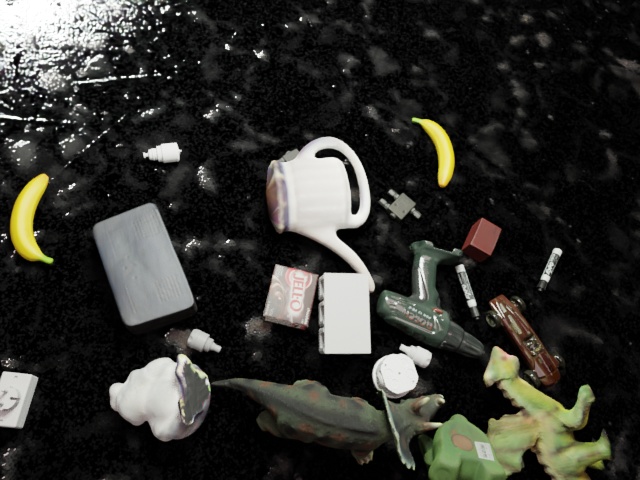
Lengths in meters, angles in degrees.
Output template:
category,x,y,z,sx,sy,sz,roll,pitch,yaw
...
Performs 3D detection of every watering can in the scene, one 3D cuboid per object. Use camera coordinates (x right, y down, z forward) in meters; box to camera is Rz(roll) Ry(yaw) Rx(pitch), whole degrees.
category,x,y,z,sx,sy,sz,roll,pitch,yaw
watering can,0.003,-0.054,1.082,0.225,0.102,0.352,-4,76,-12

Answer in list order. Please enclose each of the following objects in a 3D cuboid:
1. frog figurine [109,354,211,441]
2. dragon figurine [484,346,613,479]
category,x,y,z,sx,sy,sz,roll,pitch,yaw
frog figurine,-0.275,0.276,0.885,0.158,0.122,0.139,-22,78,18
dragon figurine,0.411,0.401,0.962,0.242,0.121,0.413,-13,81,3
